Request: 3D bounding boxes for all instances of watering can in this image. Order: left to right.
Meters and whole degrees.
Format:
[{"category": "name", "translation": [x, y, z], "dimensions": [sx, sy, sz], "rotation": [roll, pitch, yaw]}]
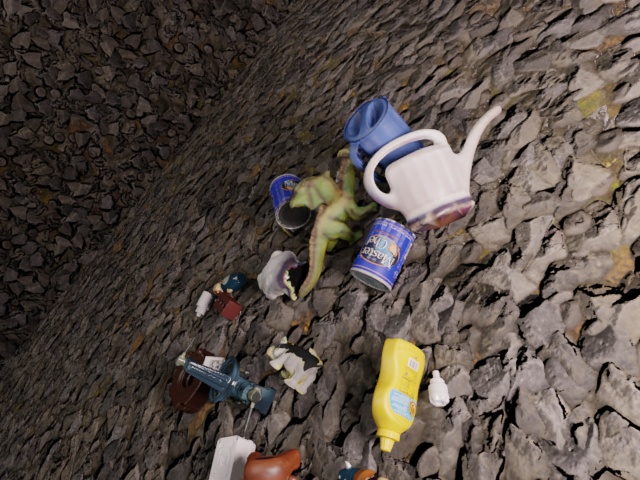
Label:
[{"category": "watering can", "translation": [0.273, -0.151, 1.138], "dimensions": [0.347, 0.103, 0.226], "rotation": [-22, 80, 4]}]

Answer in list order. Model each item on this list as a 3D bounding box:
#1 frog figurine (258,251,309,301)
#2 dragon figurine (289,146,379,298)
[{"category": "frog figurine", "translation": [-0.125, 0.096, 1.431], "dimensions": [0.159, 0.122, 0.138], "rotation": [3, 80, 39]}, {"category": "dragon figurine", "translation": [0.004, -0.067, 1.329], "dimensions": [0.123, 0.239, 0.414], "rotation": [18, 71, 51]}]
